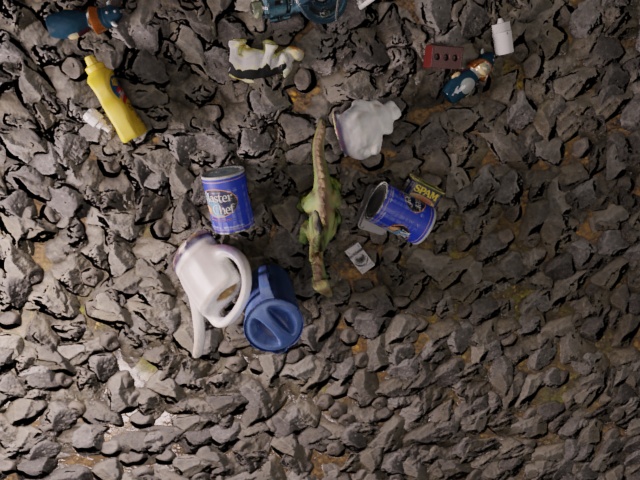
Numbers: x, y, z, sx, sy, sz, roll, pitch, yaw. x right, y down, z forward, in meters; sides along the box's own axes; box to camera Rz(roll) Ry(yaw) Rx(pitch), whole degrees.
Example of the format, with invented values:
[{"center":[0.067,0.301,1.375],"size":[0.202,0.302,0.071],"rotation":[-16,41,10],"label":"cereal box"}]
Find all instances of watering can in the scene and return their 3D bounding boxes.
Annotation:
[{"center":[-0.281,0.124,1.247],"size":[0.227,0.105,0.341],"rotation":[52,125,20],"label":"watering can"}]

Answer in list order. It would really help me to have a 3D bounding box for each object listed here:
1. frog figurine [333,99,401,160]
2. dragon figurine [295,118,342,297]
[{"center":[0.117,-0.267,1.214],"size":[0.159,0.123,0.137],"rotation":[-16,91,9],"label":"frog figurine"},{"center":[0.004,-0.060,1.201],"size":[0.122,0.247,0.404],"rotation":[-3,111,-2],"label":"dragon figurine"}]
